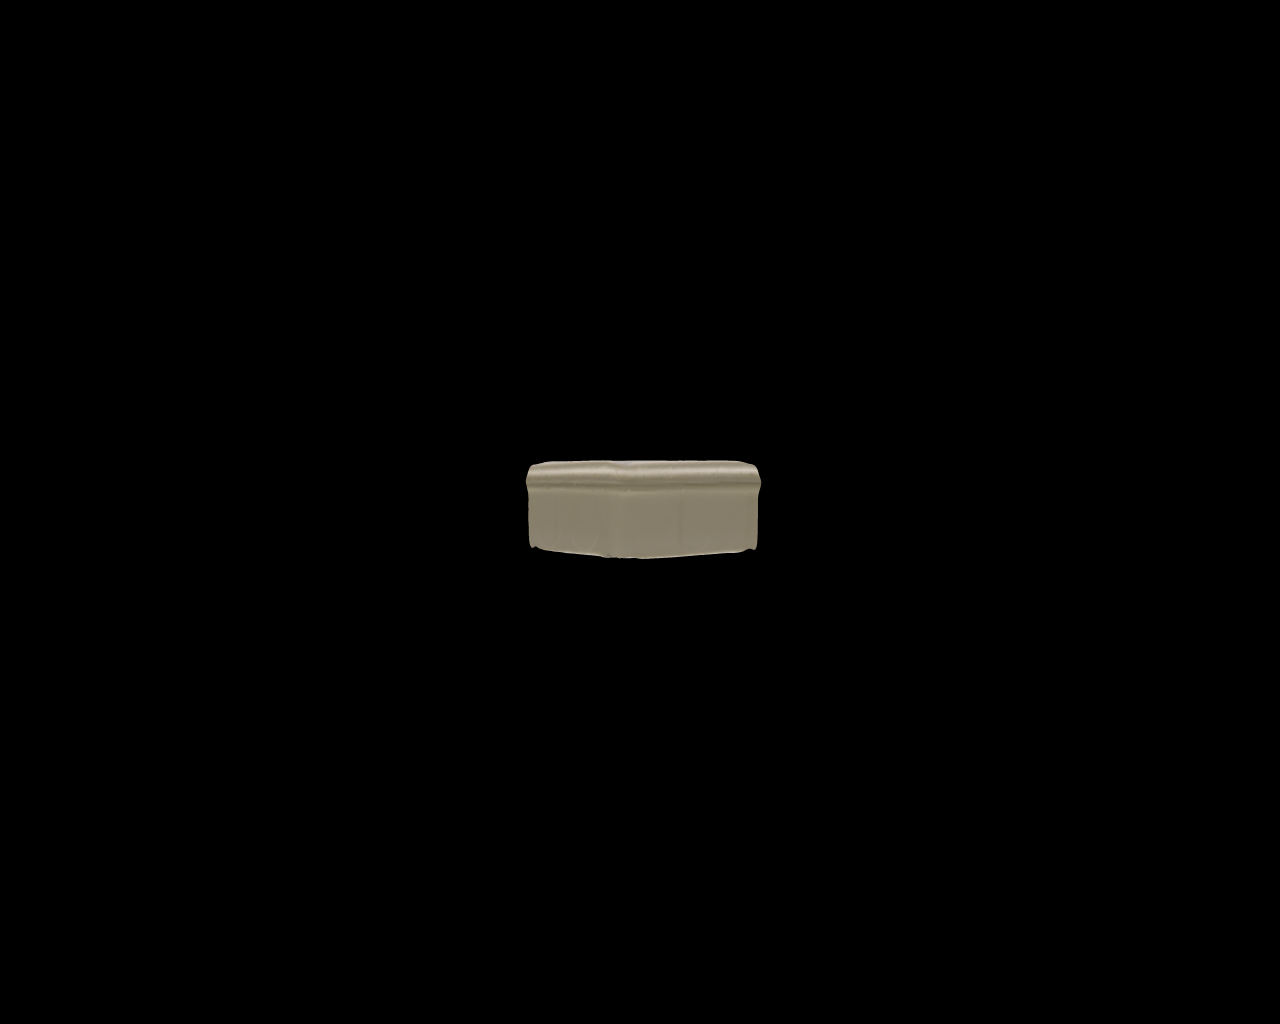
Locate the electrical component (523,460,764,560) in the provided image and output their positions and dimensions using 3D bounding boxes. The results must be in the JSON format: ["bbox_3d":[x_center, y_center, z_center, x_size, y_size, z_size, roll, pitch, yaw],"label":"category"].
[{"bbox_3d":[0.001,-0.003,0.650,0.109,0.056,0.108,-1,3,-34],"label":"electrical component"}]
